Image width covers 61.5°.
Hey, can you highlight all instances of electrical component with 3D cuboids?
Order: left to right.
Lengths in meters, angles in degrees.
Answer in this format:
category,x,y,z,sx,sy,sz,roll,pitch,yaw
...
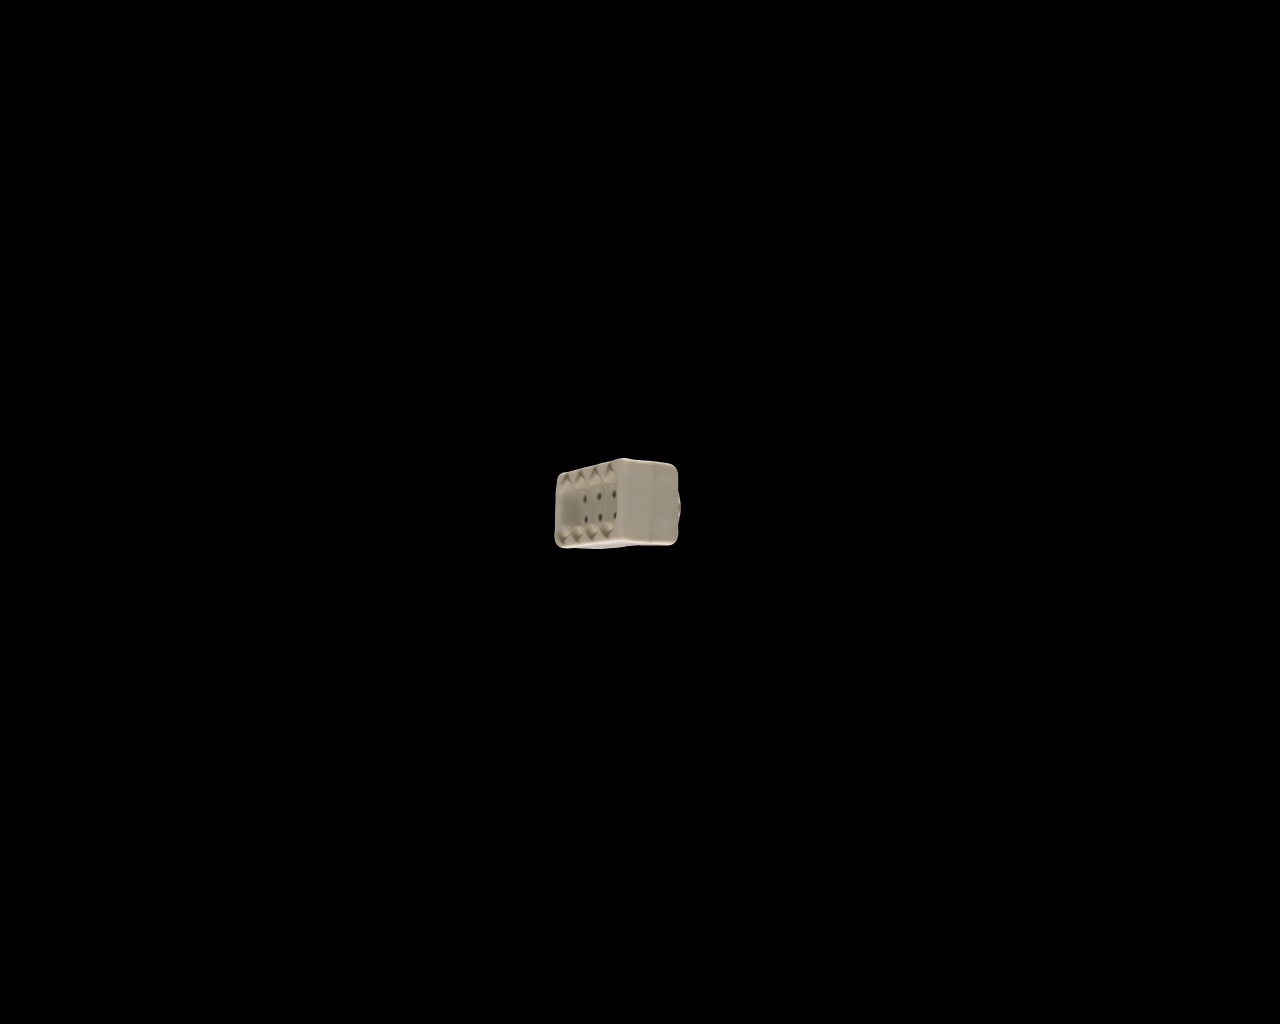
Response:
category,x,y,z,sx,sy,sz,roll,pitch,yaw
electrical component,0.001,-0.003,0.650,0.076,0.047,0.083,3,-5,-32
